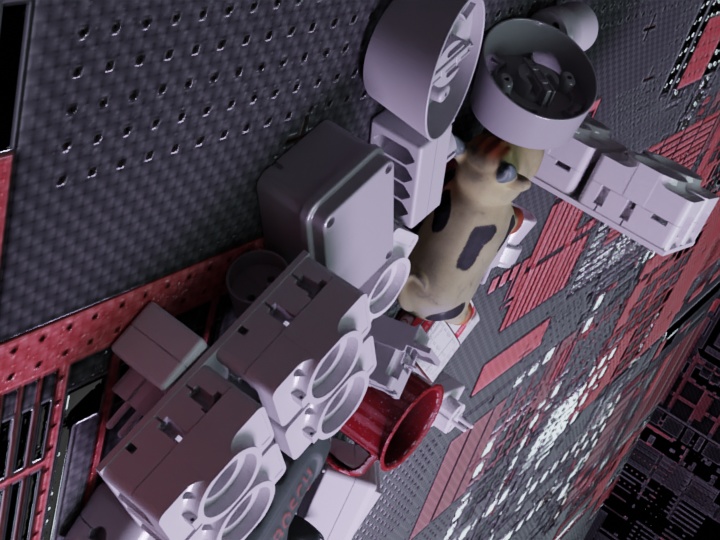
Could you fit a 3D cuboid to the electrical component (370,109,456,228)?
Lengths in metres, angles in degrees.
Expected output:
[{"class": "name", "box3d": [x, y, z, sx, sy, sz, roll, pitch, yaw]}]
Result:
[{"class": "electrical component", "box3d": [0.047, -0.090, 0.812, 0.076, 0.047, 0.083, -41, 152, -33]}]

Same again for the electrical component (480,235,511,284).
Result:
[{"class": "electrical component", "box3d": [0.109, -0.027, 1.020, 0.064, 0.042, 0.081, -21, 137, -52]}]

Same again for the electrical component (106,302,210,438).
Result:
[{"class": "electrical component", "box3d": [-0.130, 0.072, 0.676, 0.076, 0.047, 0.065, -51, 156, -14]}]

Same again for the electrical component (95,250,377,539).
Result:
[{"class": "electrical component", "box3d": [-0.067, 0.093, 0.685, 0.186, 0.060, 0.105, -47, 155, -22]}]

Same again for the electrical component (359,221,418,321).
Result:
[{"class": "electrical component", "box3d": [0.000, 0.000, 0.825, 0.089, 0.056, 0.050, -59, 157, 7]}]

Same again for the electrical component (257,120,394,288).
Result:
[{"class": "electrical component", "box3d": [-0.020, -0.035, 0.738, 0.078, 0.057, 0.113, -44, 154, -26]}]

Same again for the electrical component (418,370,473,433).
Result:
[{"class": "electrical component", "box3d": [0.088, 0.151, 1.166, 0.083, 0.076, 0.047, -7, 127, -61]}]

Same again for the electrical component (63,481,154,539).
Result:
[{"class": "electrical component", "box3d": [-0.154, 0.180, 0.758, 0.059, 0.054, 0.095, -57, 157, 1]}]

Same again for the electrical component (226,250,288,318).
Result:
[{"class": "electrical component", "box3d": [-0.065, 0.027, 0.747, 0.043, 0.043, 0.081, -46, 155, -23]}]

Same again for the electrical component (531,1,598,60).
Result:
[{"class": "electrical component", "box3d": [0.170, -0.202, 0.911, 0.055, 0.045, 0.045, -28, 143, -48]}]

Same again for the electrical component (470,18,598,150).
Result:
[{"class": "electrical component", "box3d": [0.138, -0.146, 0.860, 0.099, 0.099, 0.064, -36, 155, -40]}]

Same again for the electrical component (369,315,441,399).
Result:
[{"class": "electrical component", "box3d": [0.024, 0.073, 0.928, 0.063, 0.081, 0.042, -66, 157, -12]}]

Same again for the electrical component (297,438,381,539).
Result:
[{"class": "electrical component", "box3d": [-0.023, 0.218, 1.025, 0.061, 0.061, 0.096, -93, -155, -66]}]

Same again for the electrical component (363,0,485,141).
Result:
[{"class": "electrical component", "box3d": [0.049, -0.144, 0.726, 0.099, 0.064, 0.099, -43, 154, -28]}]

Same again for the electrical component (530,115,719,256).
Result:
[{"class": "electrical component", "box3d": [0.222, -0.090, 0.976, 0.105, 0.186, 0.060, -12, 131, -59]}]

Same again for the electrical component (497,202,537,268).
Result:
[{"class": "electrical component", "box3d": [0.145, -0.036, 1.075, 0.045, 0.045, 0.055, -12, 131, -59]}]
